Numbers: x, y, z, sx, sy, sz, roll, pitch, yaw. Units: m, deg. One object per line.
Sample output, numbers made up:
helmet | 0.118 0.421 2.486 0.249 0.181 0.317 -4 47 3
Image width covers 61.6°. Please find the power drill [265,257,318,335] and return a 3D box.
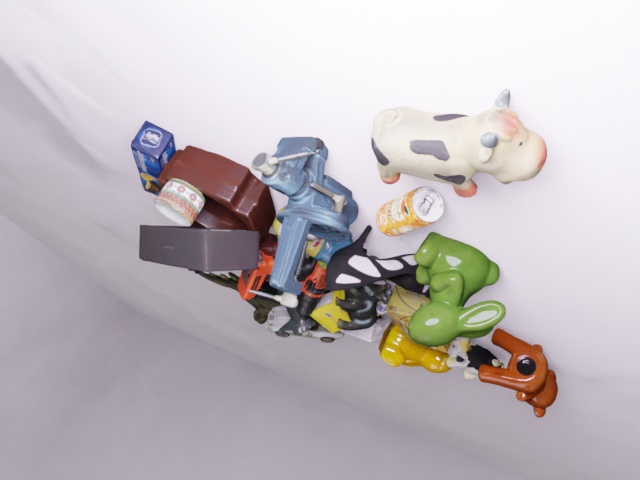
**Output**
power drill | -0.093 0.121 1.292 0.232 0.086 0.207 -11 96 47

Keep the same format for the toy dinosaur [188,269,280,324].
toy dinosaur | -0.153 0.147 1.488 0.472 0.105 0.198 8 146 20

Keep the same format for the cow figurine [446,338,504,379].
cow figurine | 0.340 0.261 1.212 0.098 0.068 0.167 -8 143 47

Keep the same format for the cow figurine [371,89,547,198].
cow figurine | 0.147 -0.106 0.589 0.195 0.085 0.127 15 162 29

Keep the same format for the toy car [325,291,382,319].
toy car | 0.056 0.146 1.300 0.202 0.053 0.089 16 171 24

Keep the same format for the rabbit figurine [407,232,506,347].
rabbit figurine | 0.208 0.100 0.859 0.159 0.170 0.121 23 159 12

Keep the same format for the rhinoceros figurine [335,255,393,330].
rhinoceros figurine | 0.087 0.111 1.072 0.112 0.073 0.190 9 132 5

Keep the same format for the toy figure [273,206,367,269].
toy figure | -0.004 0.000 1.004 0.180 0.082 0.089 28 157 -10

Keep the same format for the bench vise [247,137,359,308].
bench vise | -0.029 -0.023 0.790 0.129 0.240 0.223 10 169 28

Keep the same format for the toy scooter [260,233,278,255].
toy scooter | -0.143 0.019 1.172 0.184 0.075 0.135 -1 174 44

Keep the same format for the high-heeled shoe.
high-heeled shoe | 0.120 0.082 0.955 0.248 0.145 0.086 38 157 -22

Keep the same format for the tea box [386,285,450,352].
tea box | 0.217 0.165 1.137 0.098 0.068 0.169 12 153 33

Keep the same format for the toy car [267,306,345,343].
toy car | -0.034 0.214 1.377 0.202 0.073 0.056 8 144 -4

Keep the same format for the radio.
radio | -0.223 0.011 0.989 0.230 0.073 0.131 7 -175 44

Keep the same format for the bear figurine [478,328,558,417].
bear figurine | 0.417 0.277 1.103 0.132 0.120 0.195 17 162 33

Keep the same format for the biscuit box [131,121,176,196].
biscuit box | -0.318 -0.149 1.050 0.059 0.063 0.202 26 159 0

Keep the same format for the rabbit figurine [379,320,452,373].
rabbit figurine | 0.231 0.270 1.289 0.173 0.122 0.162 23 163 6

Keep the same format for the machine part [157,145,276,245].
machine part | -0.191 -0.081 1.027 0.202 0.087 0.200 23 158 14
